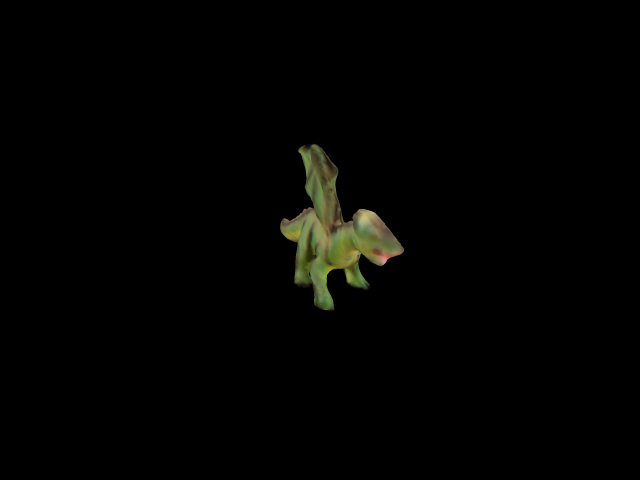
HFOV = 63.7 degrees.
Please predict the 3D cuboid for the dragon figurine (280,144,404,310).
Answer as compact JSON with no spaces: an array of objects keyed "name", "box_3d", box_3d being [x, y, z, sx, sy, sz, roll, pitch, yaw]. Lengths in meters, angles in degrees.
[{"name":"dragon figurine","box_3d":[0.003,-0.043,0.850,0.123,0.238,0.416,-12,29,-24]}]
